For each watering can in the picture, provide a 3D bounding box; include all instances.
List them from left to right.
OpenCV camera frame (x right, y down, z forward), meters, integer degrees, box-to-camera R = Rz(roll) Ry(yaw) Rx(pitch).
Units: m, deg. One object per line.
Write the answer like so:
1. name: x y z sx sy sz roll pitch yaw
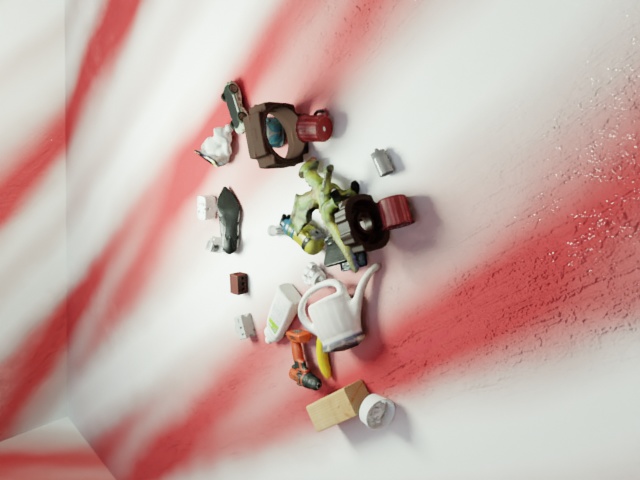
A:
1. watering can: 0.074 0.220 1.591 0.343 0.104 0.226 -28 77 33

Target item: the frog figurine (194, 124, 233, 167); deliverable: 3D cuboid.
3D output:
1. frog figurine: -0.380 -0.363 1.956 0.139 0.121 0.160 26 78 47

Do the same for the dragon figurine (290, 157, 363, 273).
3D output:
1. dragon figurine: 0.005 -0.079 1.576 0.240 0.122 0.416 -23 65 44
